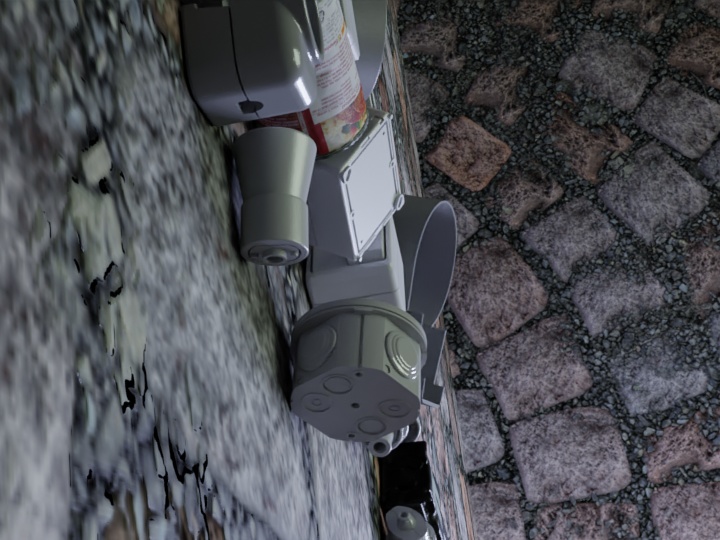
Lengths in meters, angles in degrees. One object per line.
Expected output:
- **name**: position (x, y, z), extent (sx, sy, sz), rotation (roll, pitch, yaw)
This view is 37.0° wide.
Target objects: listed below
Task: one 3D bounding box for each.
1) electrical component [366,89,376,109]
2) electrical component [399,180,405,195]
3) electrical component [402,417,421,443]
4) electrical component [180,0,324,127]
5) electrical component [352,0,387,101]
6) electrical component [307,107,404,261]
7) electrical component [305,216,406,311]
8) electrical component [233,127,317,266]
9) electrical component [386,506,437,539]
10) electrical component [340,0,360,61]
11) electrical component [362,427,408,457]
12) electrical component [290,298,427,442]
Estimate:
- **electrical component**: position (-0.017, -0.133, 0.874), extent (0.066, 0.055, 0.048), rotation (71, 11, -56)
- **electrical component**: position (0.015, -0.062, 1.023), extent (0.061, 0.061, 0.096), rotation (-92, 170, -48)
- **electrical component**: position (0.034, 0.137, 0.998), extent (0.046, 0.040, 0.040), rotation (-99, 177, -67)
- **electrical component**: position (-0.052, -0.124, 0.527), extent (0.053, 0.059, 0.095), rotation (60, 21, -73)
- **electrical component**: position (-0.013, -0.174, 0.799), extent (0.099, 0.064, 0.099), rotation (9, -79, 59)
- **electrical component**: position (-0.015, -0.055, 0.692), extent (0.061, 0.061, 0.096), rotation (-53, 150, -31)
- **electrical component**: position (-0.003, -0.005, 0.769), extent (0.096, 0.062, 0.061), rotation (-90, 168, -58)
- **electrical component**: position (-0.044, -0.035, 0.555), extent (0.044, 0.044, 0.065), rotation (66, 20, -66)
- **electrical component**: position (0.045, 0.236, 0.919), extent (0.043, 0.043, 0.081), rotation (-91, 169, -54)
- **electrical component**: position (-0.040, -0.188, 0.719), extent (0.061, 0.062, 0.096), rotation (47, 34, -79)
- **electrical component**: position (0.017, 0.122, 0.843), extent (0.062, 0.043, 0.043), rotation (-82, 162, -66)
- **electrical component**: position (-0.002, 0.058, 0.620), extent (0.080, 0.080, 0.051), rotation (74, 14, -46)
